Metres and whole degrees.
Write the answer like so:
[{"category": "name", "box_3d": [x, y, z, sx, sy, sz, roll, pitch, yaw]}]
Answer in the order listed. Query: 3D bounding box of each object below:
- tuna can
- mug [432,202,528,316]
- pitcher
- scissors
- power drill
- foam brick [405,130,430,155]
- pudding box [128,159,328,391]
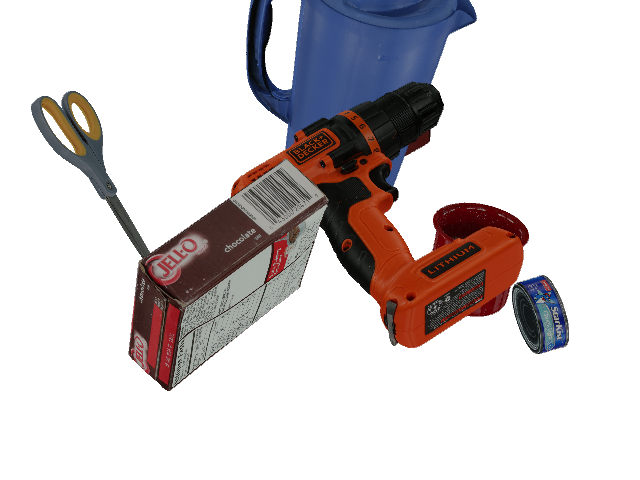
[{"category": "tuna can", "box_3d": [0.248, 0.084, 1.210, 0.033, 0.086, 0.086, -16, 2, -7]}, {"category": "mug", "box_3d": [0.145, 0.014, 1.053, 0.093, 0.081, 0.117, -6, 34, -22]}, {"category": "pitcher", "box_3d": [0.023, -0.137, 0.954, 0.144, 0.243, 0.149, -30, 59, -34]}, {"category": "scissors", "box_3d": [-0.213, -0.068, 1.063, 0.016, 0.201, 0.096, -24, 28, 24]}, {"category": "power drill", "box_3d": [0.055, -0.025, 0.761, 0.184, 0.057, 0.188, -33, 53, -16]}, {"category": "foam brick", "box_3d": [0.079, -0.135, 1.192, 0.078, 0.053, 0.051, 22, 37, 34]}, {"category": "pudding box", "box_3d": [-0.051, 0.019, 0.583, 0.113, 0.039, 0.090, -36, -20, -33]}]
